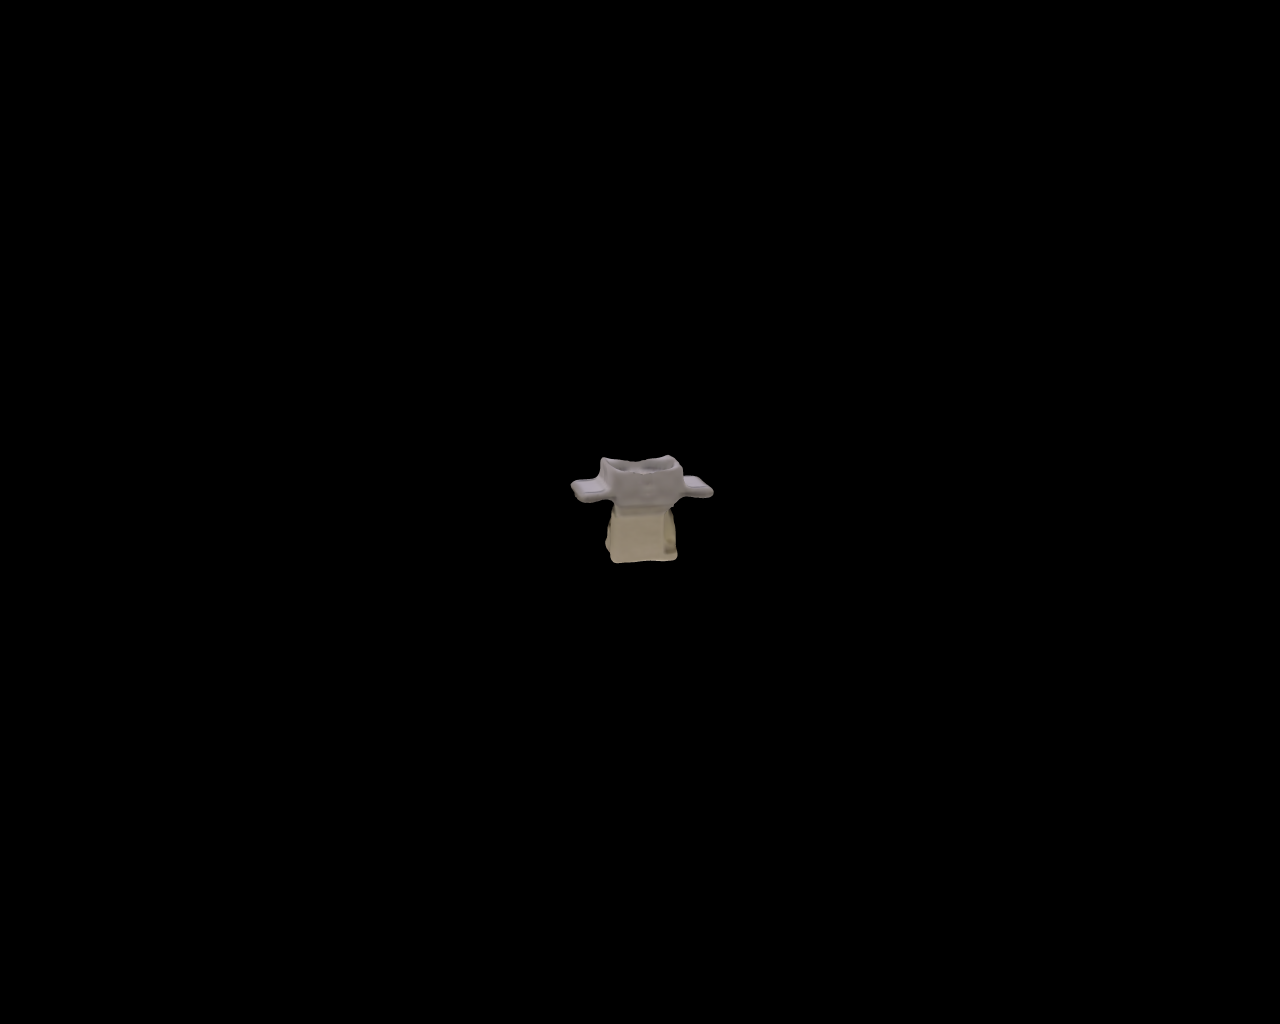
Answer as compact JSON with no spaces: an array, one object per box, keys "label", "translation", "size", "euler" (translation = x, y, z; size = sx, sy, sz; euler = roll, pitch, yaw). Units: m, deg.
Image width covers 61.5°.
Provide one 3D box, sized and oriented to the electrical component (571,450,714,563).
[{"label":"electrical component","translation":[0.001,-0.003,0.650],"size":[0.081,0.063,0.042],"euler":[-3,16,-9]}]
